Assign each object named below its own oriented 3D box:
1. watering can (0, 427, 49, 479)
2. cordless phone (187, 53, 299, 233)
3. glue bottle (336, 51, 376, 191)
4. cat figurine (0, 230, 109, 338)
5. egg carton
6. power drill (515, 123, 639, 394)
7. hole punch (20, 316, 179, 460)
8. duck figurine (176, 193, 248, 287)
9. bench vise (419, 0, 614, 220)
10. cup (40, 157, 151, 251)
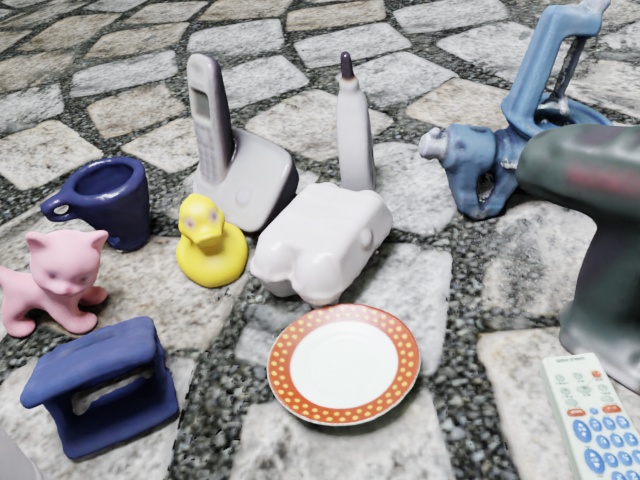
[{"bbox_3d":[-0.269,0.144,0.370,0.172,0.194,0.101,1,40,14],"label":"watering can"},{"bbox_3d":[-0.097,-0.110,0.649,0.147,0.185,0.094,26,51,36],"label":"cordless phone"},{"bbox_3d":[0.039,-0.132,0.657,0.037,0.173,0.078,-1,40,11],"label":"glue bottle"},{"bbox_3d":[-0.267,0.032,0.567,0.127,0.118,0.067,-6,39,6],"label":"cat figurine"},{"bbox_3d":[0.005,0.002,0.583,0.107,0.069,0.150,14,45,27],"label":"egg carton"},{"bbox_3d":[0.244,0.013,0.408,0.076,0.209,0.228,-33,44,-25],"label":"power drill"},{"bbox_3d":[-0.186,0.108,0.478,0.109,0.091,0.100,-22,40,-14],"label":"hole punch"},{"bbox_3d":[-0.124,-0.011,0.614,0.077,0.086,0.104,-19,40,-11],"label":"duck figurine"},{"bbox_3d":[0.211,-0.125,0.575,0.207,0.220,0.121,-20,40,-12],"label":"bench vise"},{"bbox_3d":[-0.244,-0.029,0.655,0.118,0.095,0.091,-27,42,-19],"label":"cup"}]
